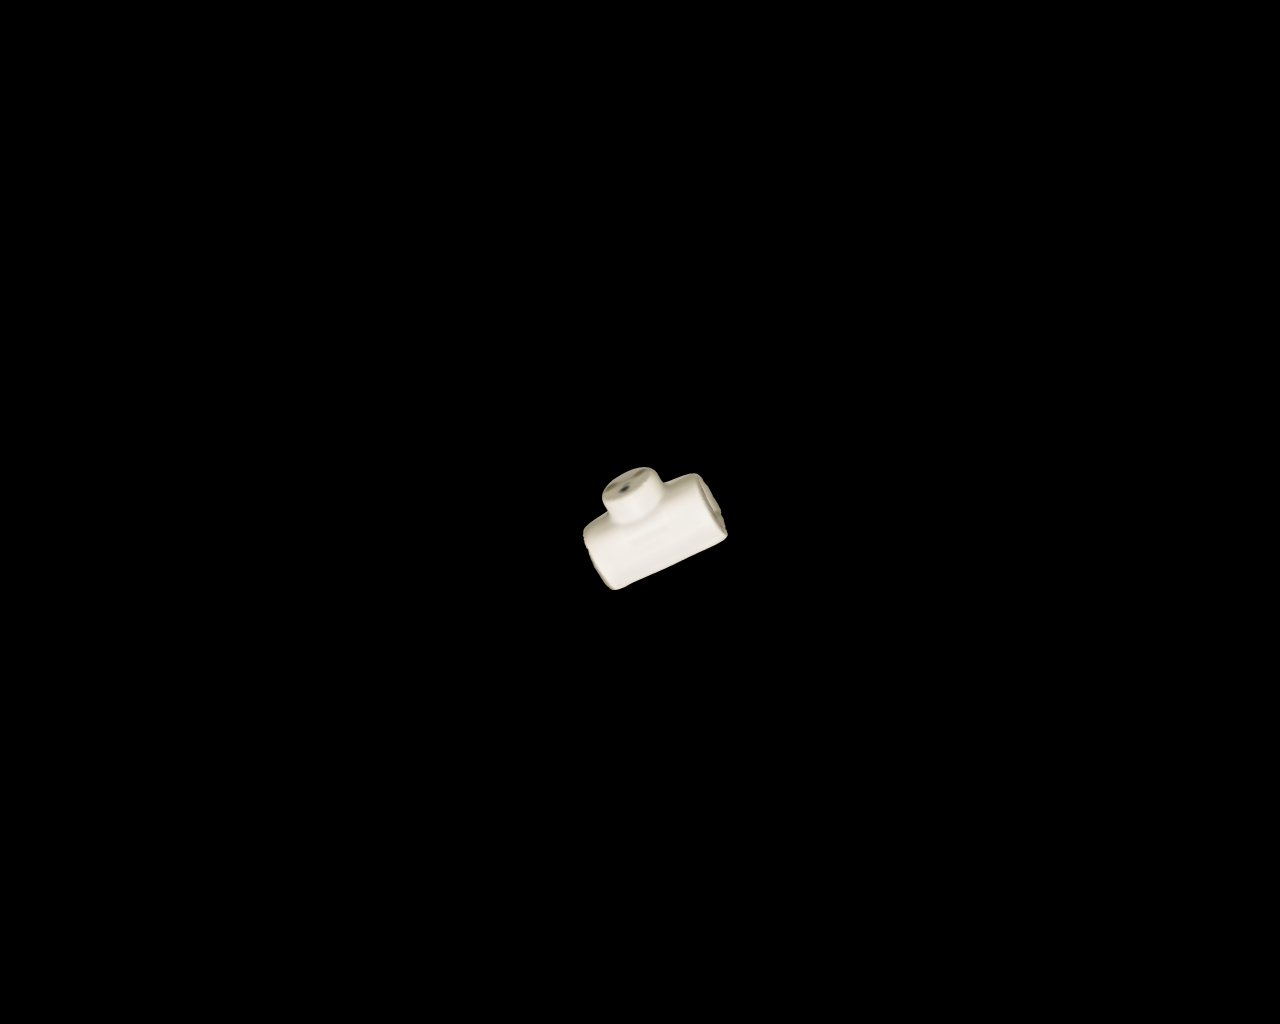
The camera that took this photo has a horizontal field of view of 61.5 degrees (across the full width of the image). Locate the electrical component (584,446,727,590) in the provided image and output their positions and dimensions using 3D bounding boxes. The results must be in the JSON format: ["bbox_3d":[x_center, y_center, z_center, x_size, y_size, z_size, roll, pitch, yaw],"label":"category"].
[{"bbox_3d":[0.001,-0.003,0.650,0.077,0.079,0.043,-26,21,11],"label":"electrical component"}]
